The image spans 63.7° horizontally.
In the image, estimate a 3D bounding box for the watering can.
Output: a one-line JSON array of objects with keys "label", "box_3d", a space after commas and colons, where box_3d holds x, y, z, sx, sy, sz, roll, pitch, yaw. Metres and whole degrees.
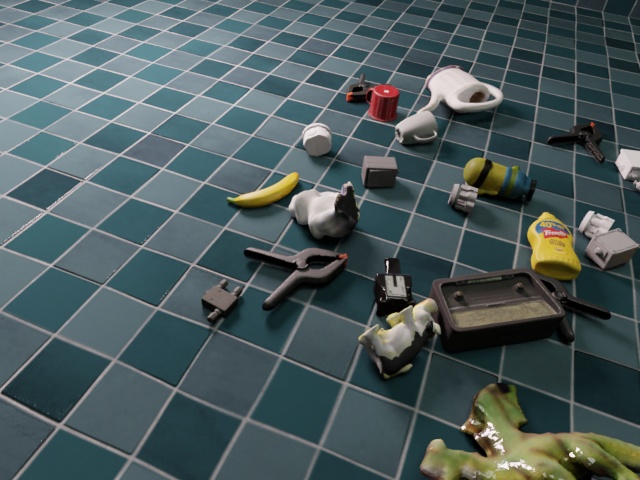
[{"label": "watering can", "box_3d": [0.412, -0.465, 1.635, 0.349, 0.101, 0.229, -13, 44, -21]}]

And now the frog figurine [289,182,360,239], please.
[{"label": "frog figurine", "box_3d": [0.004, -0.058, 1.161, 0.158, 0.120, 0.141, -16, 41, 31]}]

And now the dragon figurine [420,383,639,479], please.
[{"label": "dragon figurine", "box_3d": [0.338, 0.305, 0.783, 0.412, 0.119, 0.247, -13, 37, -21]}]
